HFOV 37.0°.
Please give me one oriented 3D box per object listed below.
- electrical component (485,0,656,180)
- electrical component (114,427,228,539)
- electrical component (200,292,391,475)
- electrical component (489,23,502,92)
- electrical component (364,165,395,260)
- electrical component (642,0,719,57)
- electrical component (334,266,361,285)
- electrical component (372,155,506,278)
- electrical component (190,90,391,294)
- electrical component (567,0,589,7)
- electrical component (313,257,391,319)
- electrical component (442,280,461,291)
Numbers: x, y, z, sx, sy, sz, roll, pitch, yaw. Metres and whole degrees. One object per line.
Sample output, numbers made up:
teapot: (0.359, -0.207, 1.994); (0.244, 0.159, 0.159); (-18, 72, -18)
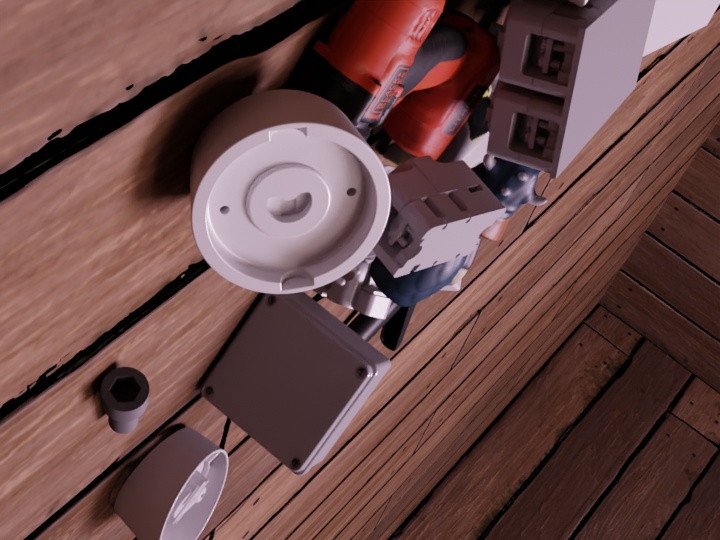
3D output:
electrical component: (0.153, -0.156, 0.769); (0.186, 0.060, 0.105); (-44, 147, -49)
electrical component: (-0.147, 0.179, 0.865); (0.099, 0.064, 0.099); (-47, 164, -18)
electrical component: (-0.051, 0.084, 0.847); (0.108, 0.109, 0.056); (-55, 167, 11)
electrical component: (0.119, -0.168, 0.863); (0.055, 0.066, 0.048); (69, 37, -87)
electrical component: (-0.009, -0.042, 0.785); (0.077, 0.044, 0.079); (-36, 145, 31)
electrical component: (0.256, -0.248, 0.904); (0.186, 0.060, 0.105); (-29, 152, -44)
electrical component: (-0.034, -0.017, 0.721); (0.066, 0.077, 0.047); (-34, 157, -48)
electrical component: (0.045, -0.039, 0.725); (0.089, 0.055, 0.050); (-16, 151, -47)
electrical component: (-0.043, -0.048, 0.595); (0.108, 0.060, 0.108); (-8, 127, -11)
electrical component: (0.128, -0.226, 0.676); (0.048, 0.100, 0.099); (-54, 172, -50)
electrical component: (0.000, 0.000, 0.880); (0.058, 0.078, 0.057); (14, 98, -39)
electrical component: (0.056, -0.025, 0.900); (0.077, 0.047, 0.065); (42, 53, -64)
